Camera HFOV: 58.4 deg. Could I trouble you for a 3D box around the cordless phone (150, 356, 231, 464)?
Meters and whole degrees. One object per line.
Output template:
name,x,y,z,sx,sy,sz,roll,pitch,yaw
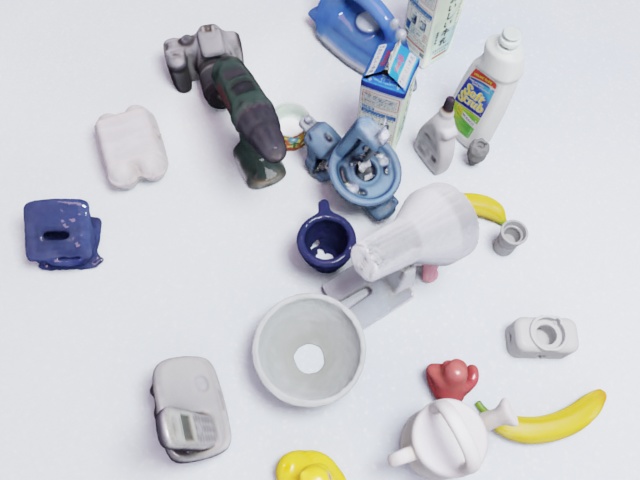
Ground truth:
cordless phone,-0.185,0.221,0.771,0.094,0.185,0.147,-19,68,-8

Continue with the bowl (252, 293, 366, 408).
bowl,-0.016,0.169,0.856,0.167,0.075,0.167,0,67,-1

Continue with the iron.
iron,0.096,-0.400,1.065,0.119,0.141,0.258,-41,73,-16

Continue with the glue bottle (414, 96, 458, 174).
glue bottle,0.201,-0.182,0.956,0.037,0.173,0.078,-27,70,-11

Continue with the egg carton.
egg carton,-0.326,-0.163,0.996,0.107,0.069,0.150,-20,69,-9

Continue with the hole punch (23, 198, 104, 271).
hole punch,-0.411,-0.008,0.916,0.108,0.091,0.101,-3,67,-2

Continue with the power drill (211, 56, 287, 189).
power drill,-0.105,-0.174,0.929,0.076,0.208,0.229,-24,69,-10

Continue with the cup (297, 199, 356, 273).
cup,0.008,0.003,0.916,0.091,0.095,0.117,-5,67,-3

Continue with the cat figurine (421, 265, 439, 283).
cat figurine,0.194,-0.009,0.912,0.067,0.118,0.128,33,70,13

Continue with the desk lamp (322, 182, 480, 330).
desk lamp,0.114,0.028,0.843,0.203,0.213,0.117,-32,71,-13

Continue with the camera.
camera,-0.205,-0.313,1.045,0.143,0.101,0.136,-13,68,-6

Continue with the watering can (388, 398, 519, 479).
watering can,0.174,0.257,0.756,0.173,0.194,0.100,-40,73,-16

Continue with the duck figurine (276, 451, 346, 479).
duck figurine,-0.012,0.327,0.782,0.104,0.086,0.077,23,68,9

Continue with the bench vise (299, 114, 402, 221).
bench vise,0.040,-0.135,0.908,0.207,0.220,0.121,25,69,10

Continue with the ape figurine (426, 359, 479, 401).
ape figurine,0.195,0.199,0.837,0.077,0.092,0.076,21,68,8
